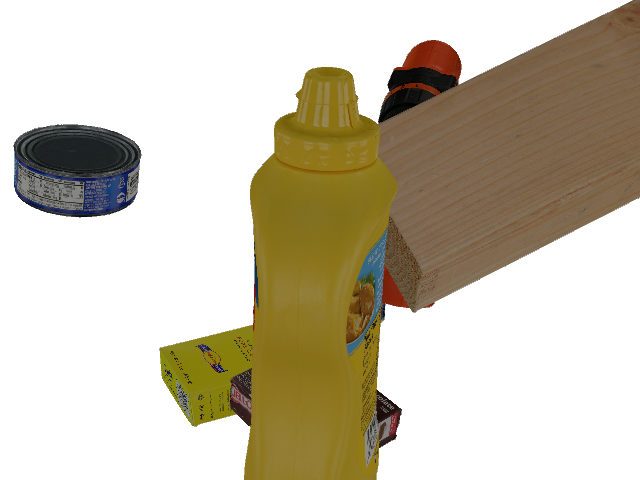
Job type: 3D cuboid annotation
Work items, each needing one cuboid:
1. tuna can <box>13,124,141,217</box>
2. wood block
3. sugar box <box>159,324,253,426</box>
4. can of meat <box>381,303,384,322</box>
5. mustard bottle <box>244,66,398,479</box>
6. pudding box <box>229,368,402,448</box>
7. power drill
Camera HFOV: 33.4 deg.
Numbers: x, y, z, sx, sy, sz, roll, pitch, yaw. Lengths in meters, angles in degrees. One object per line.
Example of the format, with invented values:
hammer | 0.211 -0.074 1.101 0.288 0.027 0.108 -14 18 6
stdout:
tuna can | -0.168 -0.049 0.738 0.086 0.034 0.086 7 27 -4
wood block | 0.126 -0.051 0.635 0.206 0.091 0.090 -27 -18 -7
sugar box | -0.062 0.124 1.067 0.176 0.048 0.093 -15 32 -22
can of meat | 0.037 0.040 1.222 0.057 0.084 0.102 -14 38 -18
mustard bottle | 0.000 0.024 0.441 0.058 0.192 0.096 8 25 10
pudding box | -0.005 0.135 0.862 0.089 0.039 0.114 -24 46 -35
power drill | 0.074 -0.042 0.834 0.057 0.188 0.184 10 35 12
